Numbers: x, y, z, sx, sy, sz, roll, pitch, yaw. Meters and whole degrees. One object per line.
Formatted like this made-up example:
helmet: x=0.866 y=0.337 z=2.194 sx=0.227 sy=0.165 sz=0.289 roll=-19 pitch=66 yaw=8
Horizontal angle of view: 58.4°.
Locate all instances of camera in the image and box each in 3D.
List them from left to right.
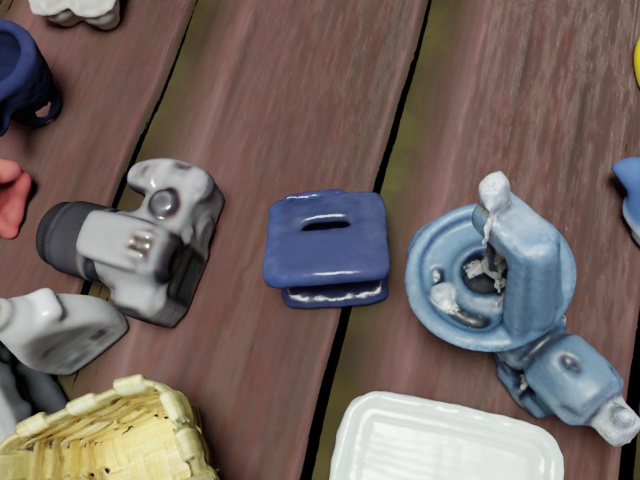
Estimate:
camera: x=-0.175 y=-0.009 z=0.510 sx=0.136 sy=0.101 sz=0.143 roll=14 pitch=75 yaw=11

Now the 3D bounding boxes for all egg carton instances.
egg carton: x=-0.257 y=-0.306 z=0.629 sx=0.107 sy=0.069 sz=0.150 roll=7 pitch=74 yaw=9

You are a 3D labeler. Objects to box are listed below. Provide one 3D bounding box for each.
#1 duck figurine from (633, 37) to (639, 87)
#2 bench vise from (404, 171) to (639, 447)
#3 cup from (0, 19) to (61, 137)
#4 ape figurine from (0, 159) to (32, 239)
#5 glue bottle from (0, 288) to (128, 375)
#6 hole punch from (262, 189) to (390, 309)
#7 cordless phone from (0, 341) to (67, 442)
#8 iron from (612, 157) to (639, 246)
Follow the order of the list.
duck figurine: x=0.338 y=-0.187 z=0.515 sx=0.077 sy=0.086 sz=0.105 roll=26 pitch=77 yaw=14
bench vise: x=0.150 y=0.038 z=0.396 sx=0.207 sy=0.220 sz=0.121 roll=33 pitch=79 yaw=15
cup: x=-0.303 y=-0.143 z=0.570 sx=0.091 sy=0.095 sz=0.118 roll=-11 pitch=72 yaw=3
ape figurine: x=-0.323 y=-0.051 z=0.545 sx=0.078 sy=0.092 sz=0.076 roll=-37 pitch=72 yaw=-5
glue bottle: x=-0.222 y=0.068 z=0.454 sx=0.078 sy=0.173 sz=0.037 roll=-37 pitch=72 yaw=-5
hole punch: x=0.005 y=0.002 z=0.492 sx=0.108 sy=0.091 sz=0.101 roll=-5 pitch=72 yaw=5
cordless phone: x=-0.287 y=0.125 z=0.437 sx=0.094 sy=0.185 sz=0.147 roll=-40 pitch=73 yaw=-6
iron: x=0.352 y=0.004 z=0.425 sx=0.118 sy=0.141 sz=0.258 roll=-32 pitch=72 yaw=-4
